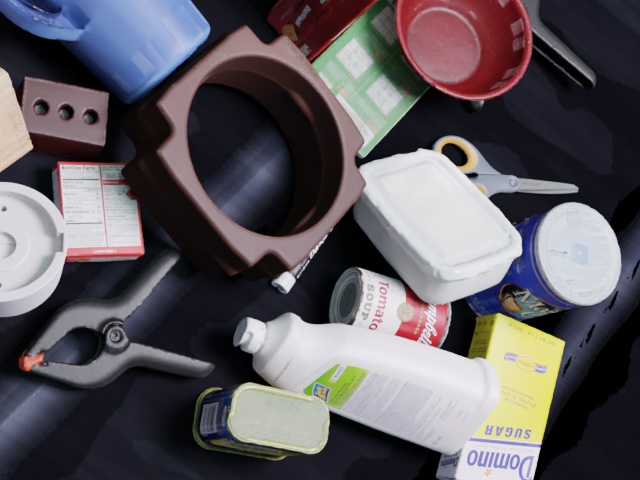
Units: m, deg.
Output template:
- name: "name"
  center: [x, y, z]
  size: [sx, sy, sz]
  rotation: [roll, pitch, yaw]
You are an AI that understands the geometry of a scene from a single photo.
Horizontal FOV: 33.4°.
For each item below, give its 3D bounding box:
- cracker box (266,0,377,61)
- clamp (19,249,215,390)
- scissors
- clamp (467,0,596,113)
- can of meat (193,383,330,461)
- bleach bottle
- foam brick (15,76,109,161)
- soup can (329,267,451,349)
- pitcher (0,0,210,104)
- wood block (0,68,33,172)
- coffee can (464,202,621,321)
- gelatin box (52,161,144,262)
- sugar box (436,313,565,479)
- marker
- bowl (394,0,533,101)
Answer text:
- name: "cracker box"
  center: [0.059, -0.293, 1.081]
  size: [0.072, 0.164, 0.213]
  rotation: [46, 62, -8]
- name: "clamp"
  center: [-0.181, 0.074, 0.943]
  size: [0.171, 0.039, 0.120]
  rotation: [-7, 79, -28]
- name: "scissors"
  center: [0.199, -0.079, 1.185]
  size: [0.201, 0.016, 0.096]
  rotation: [-14, 85, -29]
- name: "clamp"
  center: [0.227, -0.250, 1.224]
  size: [0.164, 0.036, 0.210]
  rotation: [-6, 79, -19]
- name: "can of meat"
  center: [-0.052, 0.164, 0.961]
  size: [0.102, 0.084, 0.057]
  rotation: [15, 72, -23]
- name: "bleach bottle"
  center: [0.040, 0.123, 1.011]
  size: [0.250, 0.103, 0.068]
  rotation: [23, 28, -20]
- name: "foam brick"
  center: [-0.233, -0.107, 0.953]
  size: [0.078, 0.051, 0.053]
  rotation: [8, 75, -25]
- name: "soup can"
  center: [0.069, 0.070, 1.054]
  size: [0.102, 0.069, 0.068]
  rotation: [17, 71, -22]
- name: "pitcher"
  center: [-0.220, -0.237, 0.948]
  size: [0.149, 0.145, 0.242]
  rotation: [-43, 103, -5]
- name: "wood block"
  center: [-0.344, -0.065, 0.846]
  size: [0.091, 0.090, 0.205]
  rotation: [32, 58, 26]
- name: "coffee can"
  center: [0.223, 0.027, 1.100]
  size: [0.102, 0.141, 0.103]
  rotation: [7, 75, -25]
- name: "gelatin box"
  center: [-0.201, -0.026, 0.962]
  size: [0.073, 0.030, 0.089]
  rotation: [-2, 78, -28]
- name: "sugar box"
  center: [0.187, 0.173, 1.096]
  size: [0.093, 0.048, 0.176]
  rotation: [22, 71, -21]
- name: "marker"
  center: [-0.007, 0.001, 1.059]
  size: [0.020, 0.020, 0.121]
  rotation: [41, 68, -13]
- name: "bowl"
  center: [0.144, -0.218, 1.145]
  size: [0.162, 0.055, 0.162]
  rotation: [4, 76, -19]
